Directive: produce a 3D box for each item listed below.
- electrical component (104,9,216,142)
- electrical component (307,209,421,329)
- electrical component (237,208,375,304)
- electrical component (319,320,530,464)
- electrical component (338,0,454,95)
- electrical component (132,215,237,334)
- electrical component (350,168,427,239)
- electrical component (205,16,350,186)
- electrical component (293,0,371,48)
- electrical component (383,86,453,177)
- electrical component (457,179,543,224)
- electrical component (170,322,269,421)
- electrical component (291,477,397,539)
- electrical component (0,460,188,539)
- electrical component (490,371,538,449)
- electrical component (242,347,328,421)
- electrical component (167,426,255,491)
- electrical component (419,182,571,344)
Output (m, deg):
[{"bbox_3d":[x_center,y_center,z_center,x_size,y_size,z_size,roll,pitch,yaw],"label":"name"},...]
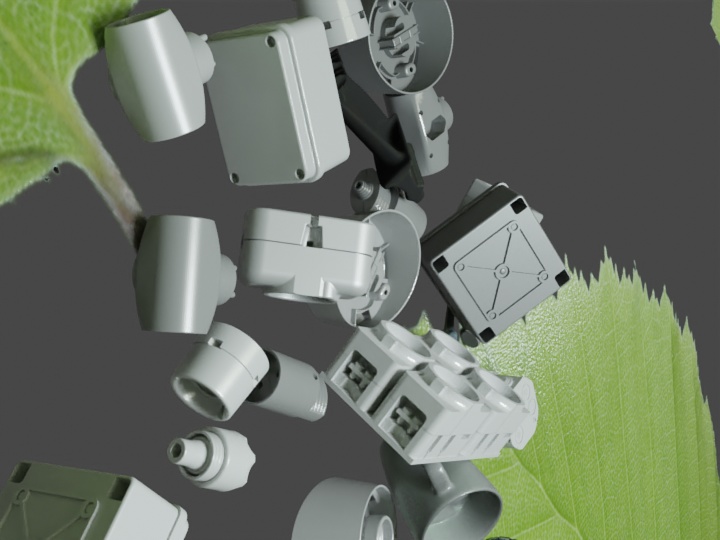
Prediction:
[{"bbox_3d":[-0.124,-0.135,0.715,0.079,0.044,0.077,-41,123,-47],"label":"electrical component"},{"bbox_3d":[0.000,0.000,0.881,0.099,0.064,0.099,-3,93,-55],"label":"electrical component"},{"bbox_3d":[-0.041,-0.008,0.797,0.095,0.054,0.059,8,82,-11],"label":"electrical component"},{"bbox_3d":[0.063,0.102,0.907,0.060,0.105,0.186,-54,153,11],"label":"electrical component"},{"bbox_3d":[0.028,-0.198,0.917,0.099,0.064,0.099,-1,91,-55],"label":"electrical component"},{"bbox_3d":[-0.112,0.005,0.737,0.079,0.044,0.077,8,84,-55],"label":"electrical component"},{"bbox_3d":[0.019,-0.055,0.926,0.081,0.043,0.043,37,61,-49],"label":"electrical component"},{"bbox_3d":[-0.062,-0.121,0.777,0.057,0.078,0.113,-37,120,-52],"label":"electrical component"},{"bbox_3d":[-0.024,-0.203,0.852,0.055,0.055,0.047,-36,116,-49],"label":"electrical component"},{"bbox_3d":[0.060,-0.135,0.982,0.079,0.043,0.077,-41,124,-47],"label":"electrical component"},{"bbox_3d":[0.131,-0.040,1.076,0.047,0.066,0.076,14,109,-55],"label":"electrical component"},{"bbox_3d":[-0.099,0.072,0.750,0.047,0.055,0.055,-56,134,-33],"label":"electrical component"},{"bbox_3d":[-0.009,0.223,0.896,0.099,0.064,0.099,-1,90,-69],"label":"electrical component"},{"bbox_3d":[-0.168,0.170,0.605,0.056,0.109,0.108,50,52,-40],"label":"electrical component"},{"bbox_3d":[0.145,0.145,1.106,0.080,0.051,0.080,-2,92,-55],"label":"electrical component"},{"bbox_3d":[-0.054,0.090,0.824,0.081,0.043,0.043,29,68,-52],"label":"electrical component"},{"bbox_3d":[-0.107,0.130,0.749,0.062,0.043,0.043,26,70,-51],"label":"electrical component"},{"bbox_3d":[0.123,-0.007,1.007,0.109,0.056,0.108,-37,115,-3],"label":"electrical component"}]
